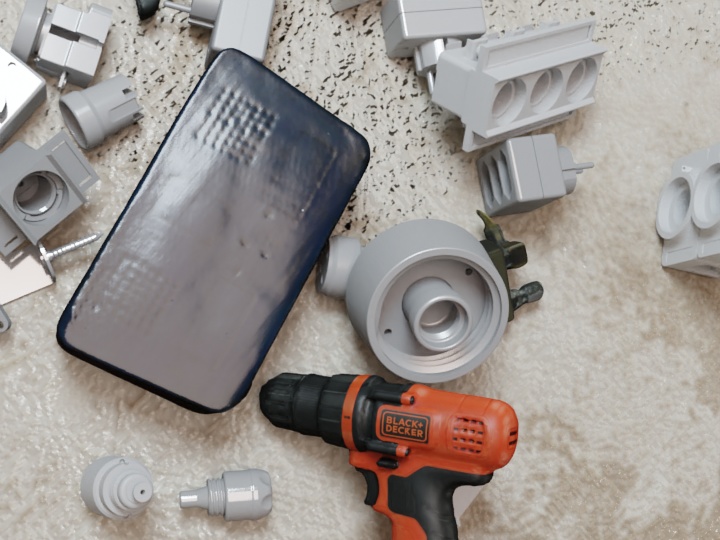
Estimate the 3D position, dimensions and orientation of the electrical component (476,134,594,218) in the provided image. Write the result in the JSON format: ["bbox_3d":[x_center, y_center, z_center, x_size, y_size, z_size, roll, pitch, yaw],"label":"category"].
[{"bbox_3d":[0.137,-0.072,0.806,0.077,0.066,0.047,-9,85,-16],"label":"electrical component"}]

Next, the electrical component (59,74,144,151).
[{"bbox_3d":[-0.178,-0.110,0.742,0.046,0.040,0.040,-32,91,-22],"label":"electrical component"}]

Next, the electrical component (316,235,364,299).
[{"bbox_3d":[0.000,0.000,0.772,0.055,0.045,0.045,9,81,-13],"label":"electrical component"}]

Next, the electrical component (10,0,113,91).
[{"bbox_3d":[-0.206,-0.158,0.738,0.055,0.048,0.066,18,79,-19],"label":"electrical component"}]

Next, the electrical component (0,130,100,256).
[{"bbox_3d":[-0.219,-0.054,0.707,0.081,0.064,0.042,-42,128,-16],"label":"electrical component"}]

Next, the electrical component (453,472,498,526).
[{"bbox_3d":[0.055,0.144,0.769,0.064,0.042,0.081,41,74,-3],"label":"electrical component"}]

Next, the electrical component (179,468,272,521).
[{"bbox_3d":[-0.092,0.154,0.732,0.061,0.035,0.035,-2,83,-13],"label":"electrical component"}]

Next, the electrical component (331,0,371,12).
[{"bbox_3d":[0.017,-0.243,0.800,0.096,0.061,0.061,-24,89,-17],"label":"electrical component"}]

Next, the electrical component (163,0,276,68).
[{"bbox_3d":[-0.101,-0.189,0.768,0.076,0.047,0.083,12,80,-13],"label":"electrical component"}]

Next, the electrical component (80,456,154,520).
[{"bbox_3d":[-0.154,0.142,0.698,0.040,0.078,0.040,4,81,-30],"label":"electrical component"}]

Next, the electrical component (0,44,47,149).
[{"bbox_3d":[-0.250,-0.109,0.703,0.047,0.076,0.083,39,75,-7],"label":"electrical component"}]

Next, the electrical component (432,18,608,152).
[{"bbox_3d":[0.115,-0.142,0.790,0.121,0.063,0.078,-22,132,-37],"label":"electrical component"}]

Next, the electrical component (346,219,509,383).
[{"bbox_3d":[0.049,0.025,0.731,0.108,0.060,0.108,-4,111,-11],"label":"electrical component"}]

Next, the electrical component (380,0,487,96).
[{"bbox_3d":[0.058,-0.169,0.808,0.066,0.047,0.076,-8,85,-15],"label":"electrical component"}]

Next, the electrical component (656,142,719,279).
[{"bbox_3d":[0.288,-0.051,0.800,0.062,0.150,0.089,12,80,-14],"label":"electrical component"}]
